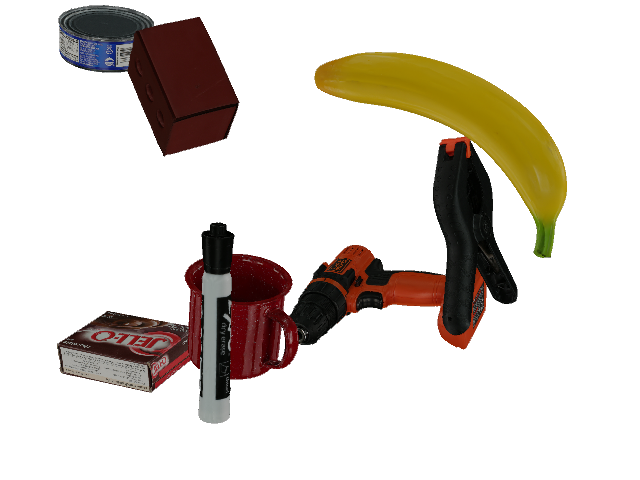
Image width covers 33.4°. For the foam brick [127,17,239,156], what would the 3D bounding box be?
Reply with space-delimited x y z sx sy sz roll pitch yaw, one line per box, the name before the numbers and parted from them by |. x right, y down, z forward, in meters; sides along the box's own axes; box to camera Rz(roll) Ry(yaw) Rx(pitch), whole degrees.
foam brick | -0.099 -0.111 0.765 0.051 0.078 0.053 -18 -19 -23

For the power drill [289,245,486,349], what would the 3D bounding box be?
power drill | 0.074 0.066 1.142 0.188 0.057 0.184 8 30 21

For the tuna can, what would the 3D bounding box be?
tuna can | -0.196 -0.185 0.977 0.086 0.034 0.086 6 31 -4

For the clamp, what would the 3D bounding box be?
clamp | 0.128 -0.002 0.944 0.039 0.171 0.120 -10 15 31

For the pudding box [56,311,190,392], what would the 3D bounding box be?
pudding box | -0.196 0.112 1.090 0.114 0.039 0.089 6 20 23

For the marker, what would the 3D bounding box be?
marker | -0.062 0.049 0.630 0.020 0.121 0.020 3 15 -1

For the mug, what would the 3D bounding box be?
mug | -0.065 0.072 0.931 0.117 0.081 0.093 24 31 32

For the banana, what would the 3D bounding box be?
banana | 0.086 -0.075 0.680 0.198 0.069 0.037 40 -2 18
